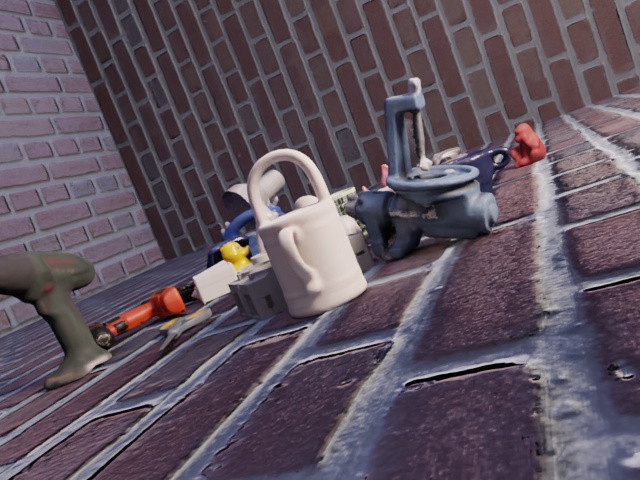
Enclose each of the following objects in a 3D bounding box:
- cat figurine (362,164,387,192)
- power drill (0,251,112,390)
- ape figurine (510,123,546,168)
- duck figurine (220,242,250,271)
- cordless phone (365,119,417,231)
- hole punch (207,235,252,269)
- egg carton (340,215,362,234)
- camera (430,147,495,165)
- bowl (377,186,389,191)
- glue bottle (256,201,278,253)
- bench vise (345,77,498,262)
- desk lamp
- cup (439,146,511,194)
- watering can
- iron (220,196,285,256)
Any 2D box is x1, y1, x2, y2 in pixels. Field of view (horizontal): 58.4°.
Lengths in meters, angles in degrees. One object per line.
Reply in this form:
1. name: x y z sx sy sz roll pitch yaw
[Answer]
1. cat figurine: 0.168 -0.131 1.445 0.127 0.118 0.067 -20 6 13
2. power drill: -0.406 0.110 0.863 0.075 0.208 0.230 -20 6 13
3. ape figurine: 0.467 -0.218 1.295 0.076 0.092 0.077 -22 6 -7
4. duck figurine: -0.187 0.049 1.233 0.104 0.086 0.077 -23 6 -10
5. cordless phone: 0.128 -0.099 0.966 0.148 0.185 0.094 -23 6 -16
6. hole punch: -0.211 0.045 1.328 0.109 0.091 0.101 -24 7 -25
7. egg carton: 0.009 0.004 1.024 0.107 0.069 0.150 -24 6 -25
8. camera: 0.313 -0.157 1.246 0.137 0.101 0.143 -22 6 -9
9. bowl: 0.174 -0.082 1.187 0.167 0.075 0.167 -21 6 3
10. glue bottle: -0.108 -0.026 1.202 0.078 0.173 0.037 -22 6 -7
11. bench vise: 0.108 -0.088 0.763 0.207 0.220 0.122 -19 7 21
12. desk lamp: -0.139 -0.075 1.559 0.204 0.213 0.117 -26 8 -38
13. cup: 0.244 -0.087 0.880 0.117 0.095 0.092 -18 7 27
14. watering can: -0.025 -0.014 0.697 0.101 0.194 0.172 -22 6 -10
15. iron: -0.174 -0.009 1.440 0.257 0.141 0.119 -18 7 27
